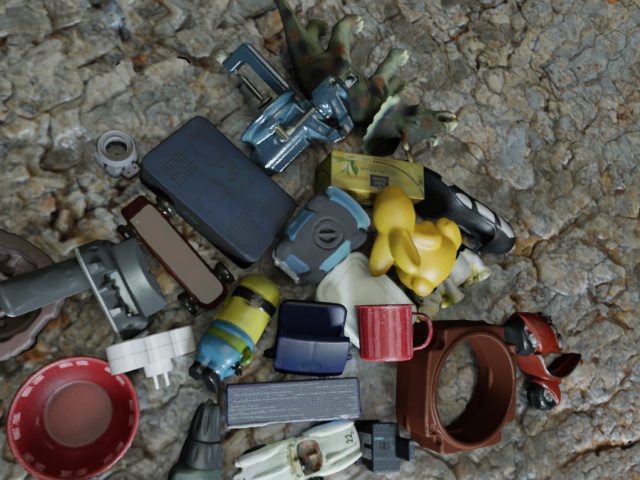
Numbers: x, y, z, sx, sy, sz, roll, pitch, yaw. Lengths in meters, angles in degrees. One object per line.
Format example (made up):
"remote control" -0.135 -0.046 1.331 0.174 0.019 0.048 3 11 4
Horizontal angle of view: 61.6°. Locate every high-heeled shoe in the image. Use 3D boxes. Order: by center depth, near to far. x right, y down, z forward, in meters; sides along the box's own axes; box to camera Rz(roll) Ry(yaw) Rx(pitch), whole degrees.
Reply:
"high-heeled shoe" 0.265 -0.070 1.002 0.145 0.086 0.249 -28 78 -45

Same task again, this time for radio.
"radio" -0.158 -0.076 0.853 0.229 0.073 0.131 42 68 -8

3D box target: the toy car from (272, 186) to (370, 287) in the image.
"toy car" -0.002 -0.003 0.871 0.109 0.103 0.161 41 85 -4

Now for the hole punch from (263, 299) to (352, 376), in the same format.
"hole punch" -0.013 0.162 0.809 0.142 0.092 0.115 3 114 -6

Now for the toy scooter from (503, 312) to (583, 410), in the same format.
"toy scooter" 0.416 0.206 0.983 0.135 0.075 0.183 -19 88 -22

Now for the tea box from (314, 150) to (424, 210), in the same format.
"tea box" 0.083 -0.097 0.924 0.170 0.098 0.068 4 75 -16

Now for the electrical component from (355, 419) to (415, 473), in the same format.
"electrical component" 0.097 0.318 0.825 0.048 0.119 0.075 5 79 -18

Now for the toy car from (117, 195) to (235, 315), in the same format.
"toy car" -0.219 0.021 0.819 0.089 0.053 0.202 -43 97 -13

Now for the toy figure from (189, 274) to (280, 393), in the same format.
"toy figure" -0.121 0.133 0.798 0.082 0.089 0.180 42 56 -11

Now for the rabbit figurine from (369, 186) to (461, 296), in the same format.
"rabbit figurine" 0.133 -0.001 0.870 0.173 0.122 0.162 58 45 -25

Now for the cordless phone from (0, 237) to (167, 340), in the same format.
"cordless phone" -0.316 0.081 0.718 0.184 0.089 0.146 -25 88 -49

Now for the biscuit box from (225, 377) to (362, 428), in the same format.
"biscuit box" -0.040 0.242 0.811 0.203 0.059 0.063 0 77 -9

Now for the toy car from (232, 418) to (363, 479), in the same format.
"toy car" -0.033 0.329 0.811 0.202 0.056 0.073 -14 83 -22

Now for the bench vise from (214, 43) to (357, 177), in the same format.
"bench vise" -0.064 -0.231 0.867 0.240 0.129 0.223 46 111 -4

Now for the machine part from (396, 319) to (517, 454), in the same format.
"machine part" 0.226 0.233 0.876 0.201 0.087 0.201 4 86 -30

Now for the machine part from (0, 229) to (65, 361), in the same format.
"machine part" -0.443 0.075 0.730 0.179 0.056 0.179 5 75 -18

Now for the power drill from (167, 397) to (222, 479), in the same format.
"power drill" -0.224 0.336 0.709 0.207 0.086 0.232 9 81 -50

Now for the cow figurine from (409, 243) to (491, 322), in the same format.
"cow figurine" 0.213 0.070 0.947 0.167 0.068 0.098 -34 84 -26

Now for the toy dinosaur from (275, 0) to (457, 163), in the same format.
"toy dinosaur" 0.040 -0.277 0.947 0.405 0.131 0.192 29 70 -4
